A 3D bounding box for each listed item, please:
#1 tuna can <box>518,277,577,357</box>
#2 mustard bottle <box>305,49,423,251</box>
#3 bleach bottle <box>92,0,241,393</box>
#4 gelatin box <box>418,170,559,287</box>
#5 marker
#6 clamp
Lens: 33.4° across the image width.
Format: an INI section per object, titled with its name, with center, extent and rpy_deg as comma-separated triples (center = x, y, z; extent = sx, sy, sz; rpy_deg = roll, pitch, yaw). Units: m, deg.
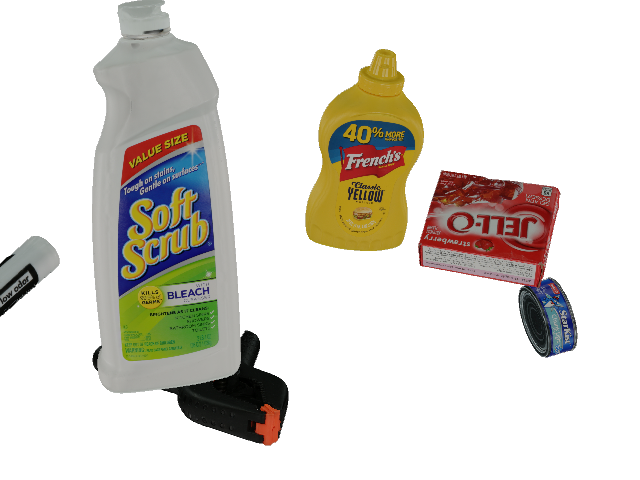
[tuna can]
center = 0.254, 0.087, 1.199
extent = 0.033, 0.086, 0.086
rpy_deg = -15, 2, -8
[mustard bottle]
center = 0.044, -0.084, 0.984
extent = 0.096, 0.192, 0.058
rpy_deg = 5, 31, -7
[bleach bottle]
center = -0.110, -0.028, 0.698
extent = 0.102, 0.251, 0.068
rpy_deg = -7, 21, -8
[gelatin box]
center = 0.121, -0.010, 0.766
extent = 0.089, 0.073, 0.030
rpy_deg = 10, -37, 15
[marker]
center = -0.162, 0.040, 0.470
extent = 0.020, 0.020, 0.121
rpy_deg = 0, 35, 39
[clamp]
center = -0.082, 0.122, 0.932
extent = 0.164, 0.036, 0.210
rpy_deg = -7, 17, -36
